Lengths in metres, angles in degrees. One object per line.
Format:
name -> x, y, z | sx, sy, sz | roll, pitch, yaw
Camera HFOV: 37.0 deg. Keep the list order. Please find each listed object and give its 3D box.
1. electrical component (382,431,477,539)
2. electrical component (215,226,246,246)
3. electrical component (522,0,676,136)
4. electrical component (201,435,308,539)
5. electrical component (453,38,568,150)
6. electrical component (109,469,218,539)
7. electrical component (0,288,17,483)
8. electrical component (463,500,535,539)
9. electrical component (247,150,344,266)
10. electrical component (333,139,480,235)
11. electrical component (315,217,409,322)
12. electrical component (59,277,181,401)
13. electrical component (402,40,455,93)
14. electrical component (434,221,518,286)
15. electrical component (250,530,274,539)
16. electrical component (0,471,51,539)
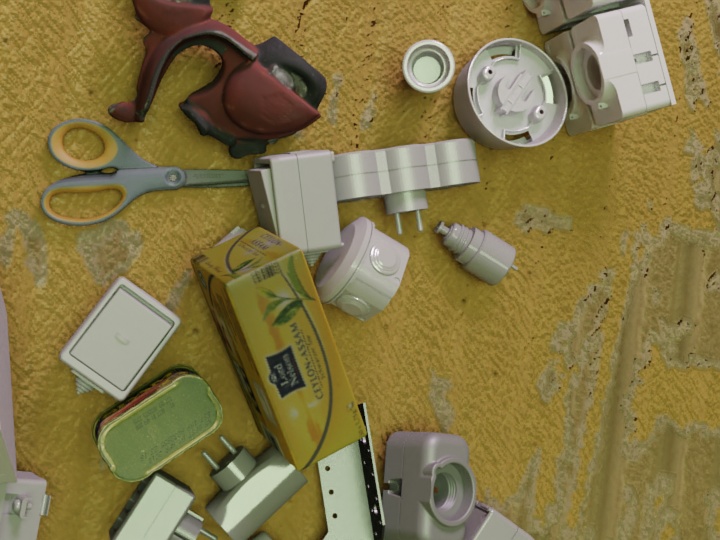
electrical component -> 0.058, 0.186, 0.909 | 0.054, 0.059, 0.095 | 13, 76, -39
electrical component -> -0.107, -0.009, 0.895 | 0.040, 0.040, 0.046 | 47, 73, -9
electrical component -> 0.202, -0.220, 0.950 | 0.060, 0.105, 0.186 | -16, 92, -15
electrical component -> -0.097, 0.172, 0.889 | 0.077, 0.044, 0.079 | -42, 98, -12
electrical component -> 0.133, -0.153, 0.950 | 0.099, 0.064, 0.099 | 1, 88, -15
electrical component -> -0.153, 0.208, 0.871 | 0.077, 0.047, 0.065 | 34, 80, -11
electrical component -> -0.292, 0.074, 0.784 | 0.062, 0.089, 0.150 | -7, 57, -14
electrical component -> 0.100, 0.255, 0.929 | 0.061, 0.062, 0.096 | 37, 80, -11
electrical component -> -0.054, -0.049, 0.891 | 0.061, 0.062, 0.096 | -9, 98, -18
electrical component -> 0.038, -0.068, 0.928 | 0.138, 0.052, 0.073 | -9, 90, -15
electrical component -> 0.000, 0.000, 0.903 | 0.051, 0.080, 0.080 | 30, 81, -17
electrical component -> -0.195, 0.060, 0.858 | 0.062, 0.061, 0.096 | 38, 79, -11
electrical component -> 0.058, -0.173, 0.930 | 0.044, 0.065, 0.044 | 0, 96, 2
electrical component -> 0.101, -0.018, 0.950 | 0.078, 0.040, 0.040 | 31, 81, -12
electrical component -> -0.094, 0.250, 0.889 | 0.078, 0.040, 0.040 | -34, 97, -13
electrical component -> -0.285, 0.215, 0.826 | 0.063, 0.079, 0.121 | 13, 85, -36
